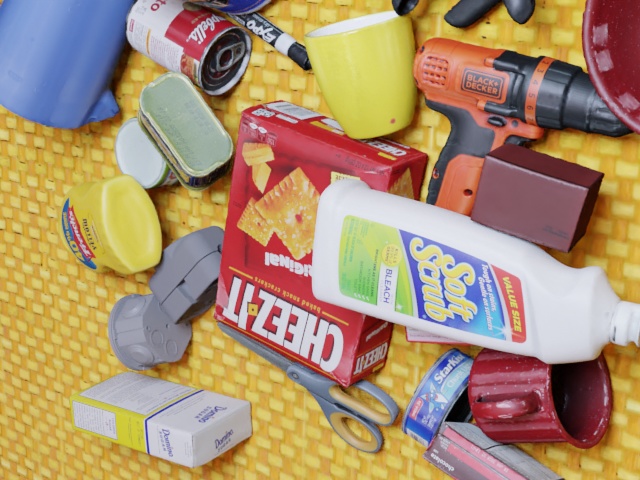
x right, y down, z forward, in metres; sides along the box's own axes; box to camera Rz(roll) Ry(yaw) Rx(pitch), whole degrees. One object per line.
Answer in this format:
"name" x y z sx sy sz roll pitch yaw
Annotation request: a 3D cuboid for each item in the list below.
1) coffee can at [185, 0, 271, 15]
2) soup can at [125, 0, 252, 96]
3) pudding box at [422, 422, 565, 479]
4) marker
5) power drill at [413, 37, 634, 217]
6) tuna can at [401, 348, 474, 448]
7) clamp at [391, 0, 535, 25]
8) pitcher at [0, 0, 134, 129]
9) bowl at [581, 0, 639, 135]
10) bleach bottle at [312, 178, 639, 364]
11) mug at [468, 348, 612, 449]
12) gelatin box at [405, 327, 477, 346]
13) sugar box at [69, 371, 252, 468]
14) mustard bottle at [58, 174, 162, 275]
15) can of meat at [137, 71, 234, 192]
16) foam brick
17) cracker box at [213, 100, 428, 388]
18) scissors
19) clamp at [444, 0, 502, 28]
"coffee can" -0.103 -0.251 0.901 0.103 0.140 0.103 2 93 29
"soup can" -0.123 -0.187 0.992 0.102 0.068 0.069 33 120 26
"pudding box" 0.144 0.187 0.869 0.090 0.113 0.039 33 96 26
"marker" -0.048 -0.189 0.966 0.121 0.020 0.020 38 122 22
"power drill" 0.148 -0.054 0.836 0.185 0.057 0.188 20 113 28
"tuna can" 0.107 0.136 0.900 0.034 0.085 0.086 32 120 24
"clamp" 0.115 -0.238 0.777 0.120 0.039 0.171 21 114 29
"pitcher" -0.241 -0.242 1.023 0.145 0.148 0.243 53 125 31
"bowl" 0.264 -0.144 0.723 0.162 0.055 0.162 11 109 34
"bleach bottle" 0.117 0.026 0.792 0.251 0.068 0.102 14 107 29
"mug" 0.164 0.121 0.837 0.082 0.117 0.093 -12 92 43
"gelatin box" 0.124 0.062 0.874 0.089 0.073 0.030 -2 101 37
"sugar box" -0.167 0.184 1.113 0.176 0.093 0.048 12 110 34
"mustard bottle" -0.227 -0.013 1.102 0.192 0.058 0.096 -2 109 60
"can of meat" -0.123 -0.099 0.976 0.102 0.057 0.084 54 172 -1
"foam brick" 0.157 -0.031 0.774 0.078 0.051 0.053 21 114 19
"cracker box" -0.006 0.001 0.955 0.164 0.071 0.214 24 117 30
"scissors" -0.012 0.143 1.016 0.202 0.016 0.096 17 131 31
"clamp" 0.171 -0.250 0.774 0.210 0.036 0.164 -1 102 40
